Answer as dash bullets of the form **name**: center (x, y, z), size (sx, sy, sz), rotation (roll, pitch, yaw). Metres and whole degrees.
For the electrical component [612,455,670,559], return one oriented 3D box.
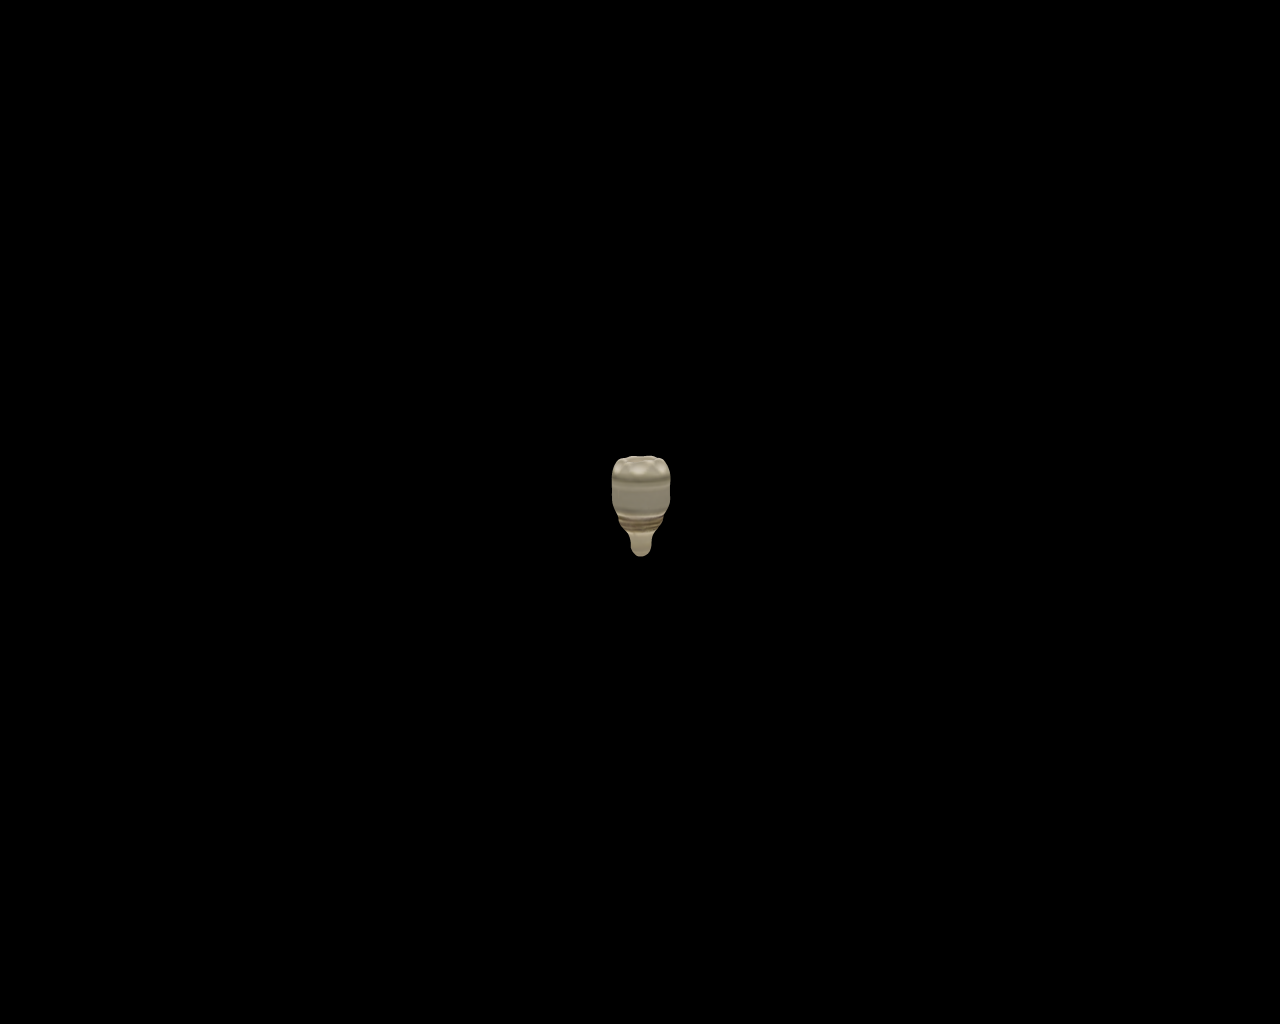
- **electrical component**: center (0.001, -0.003, 0.650), size (0.035, 0.061, 0.035), rotation (0, 11, 0)
